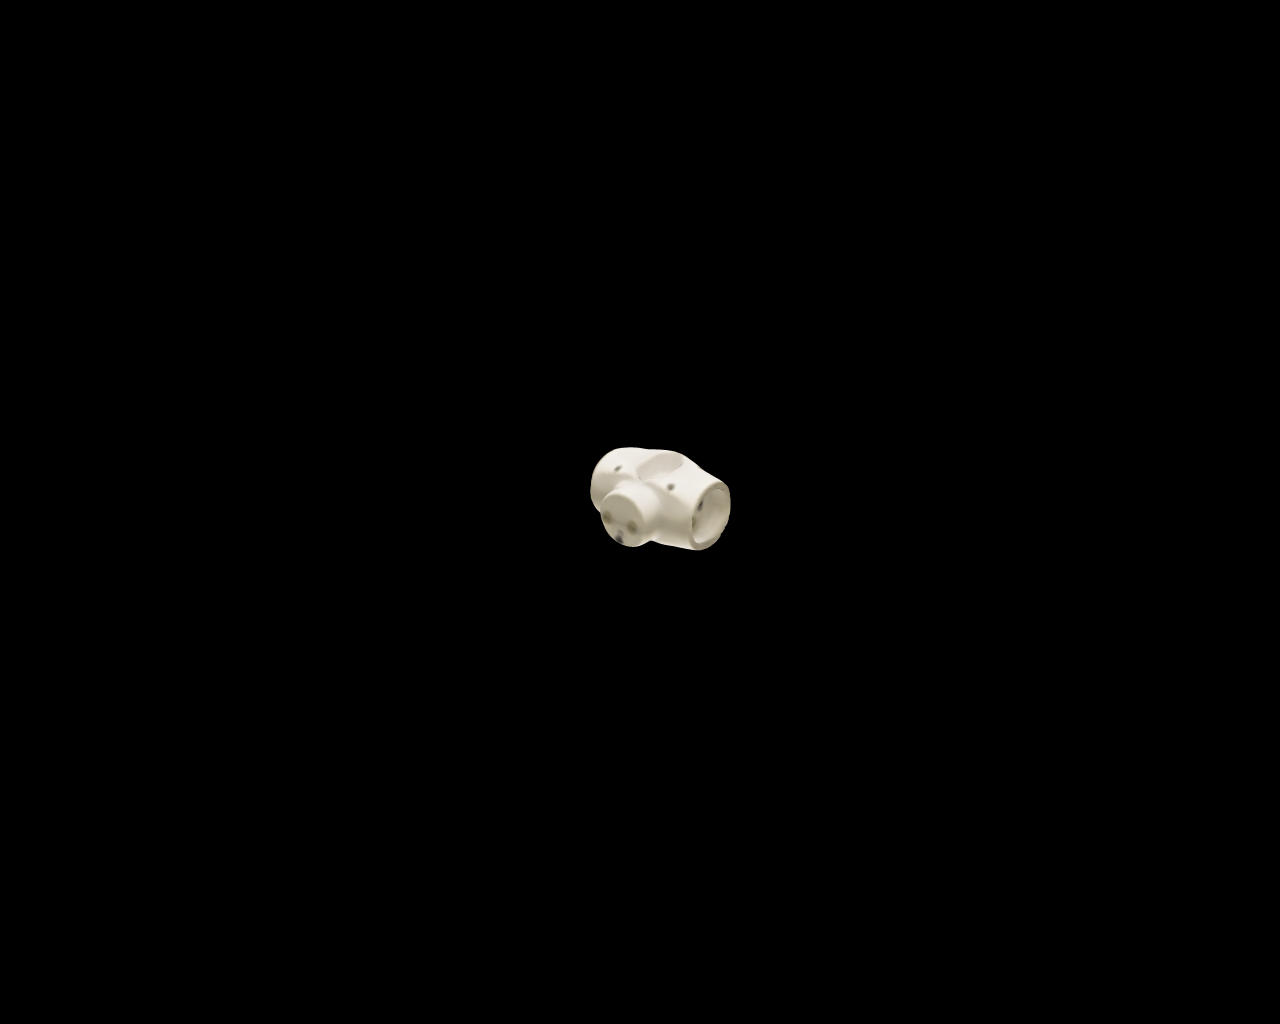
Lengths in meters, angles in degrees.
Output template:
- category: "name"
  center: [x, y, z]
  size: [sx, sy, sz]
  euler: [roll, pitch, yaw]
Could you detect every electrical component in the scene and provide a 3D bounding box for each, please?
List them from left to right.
- category: "electrical component"
  center: [0.001, -0.003, 0.650]
  size: [0.077, 0.043, 0.079]
  euler: [22, 37, 34]
